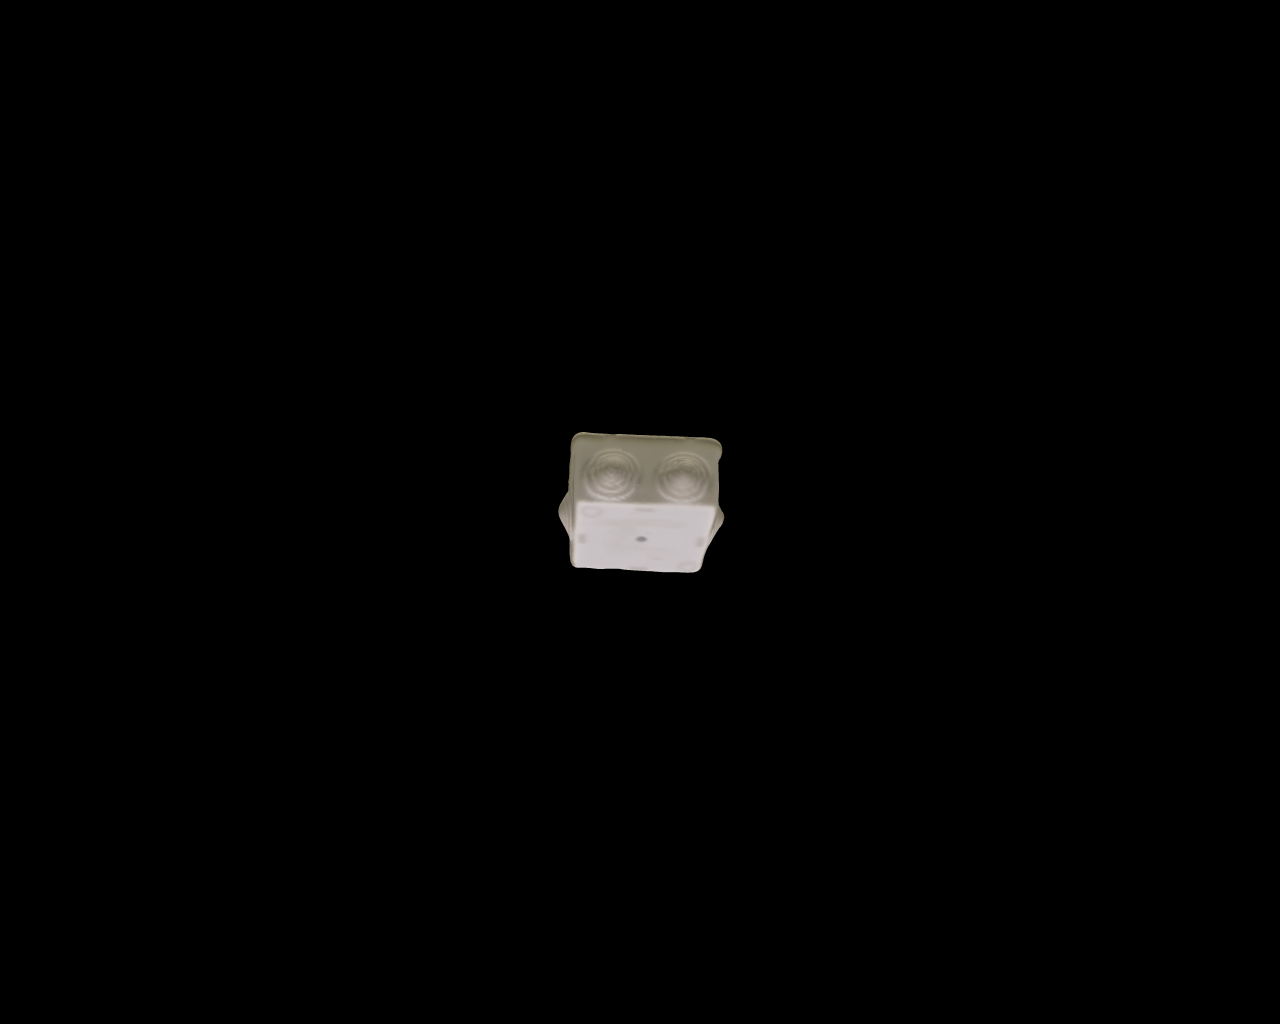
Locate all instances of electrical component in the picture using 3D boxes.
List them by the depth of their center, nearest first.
[{"bbox_3d":[0.001,-0.003,0.650,0.100,0.048,0.099,3,-32,-5],"label":"electrical component"}]
